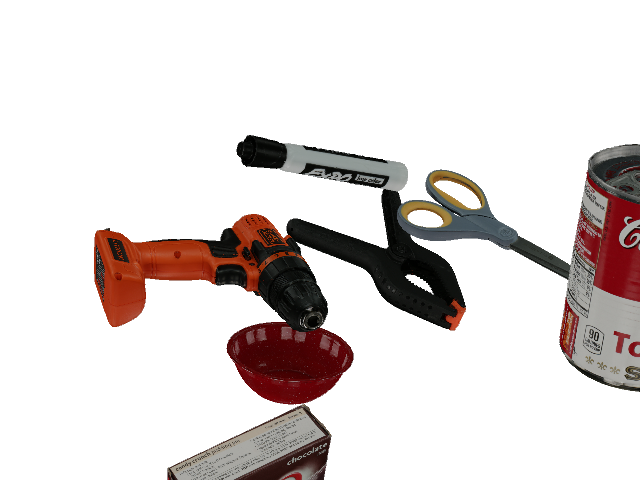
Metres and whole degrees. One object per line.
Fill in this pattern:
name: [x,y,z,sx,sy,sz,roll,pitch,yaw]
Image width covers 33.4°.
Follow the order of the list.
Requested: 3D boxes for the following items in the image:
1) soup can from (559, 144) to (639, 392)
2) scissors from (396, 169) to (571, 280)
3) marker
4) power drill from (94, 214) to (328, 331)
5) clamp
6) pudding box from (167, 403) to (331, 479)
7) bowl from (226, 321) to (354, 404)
soup can: [0.156,0.013,0.517,0.068,0.102,0.068,2,27,-1]
scissors: [0.146,0.001,0.955,0.096,0.016,0.202,-25,47,-18]
marker: [0.002,-0.047,0.656,0.120,0.020,0.020,7,-4,-35]
power drill: [-0.101,0.034,0.955,0.187,0.057,0.185,-3,24,-21]
clamp: [0.072,0.022,1.170,0.164,0.036,0.210,-15,50,-33]
pudding box: [-0.050,0.172,0.737,0.113,0.090,0.039,-23,51,-29]
bowl: [-0.040,0.162,1.360,0.162,0.055,0.162,4,21,-2]
